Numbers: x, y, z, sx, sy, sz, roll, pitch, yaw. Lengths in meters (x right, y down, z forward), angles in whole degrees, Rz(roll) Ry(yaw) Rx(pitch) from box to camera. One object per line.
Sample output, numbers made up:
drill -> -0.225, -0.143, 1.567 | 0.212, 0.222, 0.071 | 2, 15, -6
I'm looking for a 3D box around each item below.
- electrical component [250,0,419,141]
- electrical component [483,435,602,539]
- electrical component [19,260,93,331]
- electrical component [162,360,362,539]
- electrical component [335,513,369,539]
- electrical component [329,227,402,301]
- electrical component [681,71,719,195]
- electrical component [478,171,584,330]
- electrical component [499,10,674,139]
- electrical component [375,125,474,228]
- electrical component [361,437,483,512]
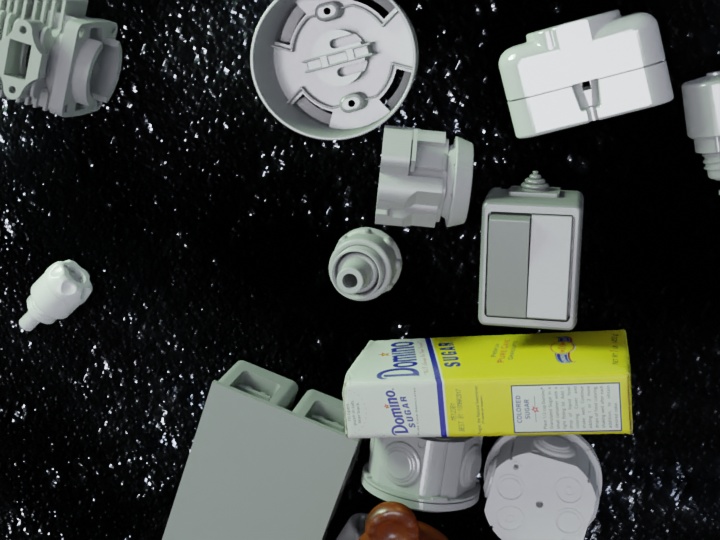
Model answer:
electrical component -> -0.012, -0.133, 0.676 | 0.099, 0.064, 0.099 | 3, 104, 12
electrical component -> 0.122, 0.147, 0.724 | 0.080, 0.051, 0.080 | 3, 104, 12
electrical component -> -0.224, 0.022, 0.777 | 0.061, 0.035, 0.035 | -41, 93, 21
electrical component -> -0.073, 0.170, 0.767 | 0.105, 0.060, 0.186 | 21, 107, 6
electrical component -> 0.004, 0.206, 0.764 | 0.055, 0.055, 0.047 | 28, 104, 4
electrical component -> 0.000, 0.000, 0.708 | 0.048, 0.062, 0.048 | 3, 104, 12
electrical component -> 0.219, -0.084, 0.651 | 0.040, 0.040, 0.078 | -8, 102, 14
electrical component -> 0.109, -0.014, 0.682 | 0.062, 0.061, 0.096 | 3, 104, 11
electrical component -> 0.136, -0.121, 0.653 | 0.095, 0.053, 0.059 | -13, 101, 15
electrical component -> 0.041, -0.058, 0.683 | 0.057, 0.078, 0.058 | 6, 65, 0
electrical component -> 0.043, 0.127, 0.722 | 0.080, 0.080, 0.051 | 9, 100, 10
